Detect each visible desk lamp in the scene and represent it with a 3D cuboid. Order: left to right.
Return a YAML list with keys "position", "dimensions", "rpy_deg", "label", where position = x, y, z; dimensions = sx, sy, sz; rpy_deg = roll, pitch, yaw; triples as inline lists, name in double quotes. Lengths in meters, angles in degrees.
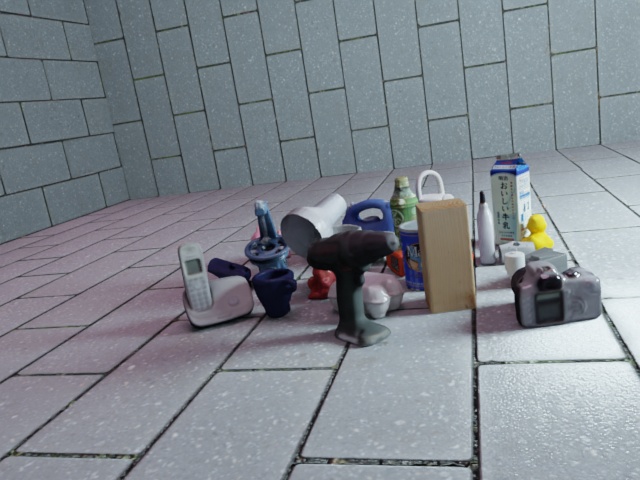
- position: [0.013, 0.005, 1.371]
  dimensions: [0.117, 0.214, 0.204]
  rpy_deg: [2, 17, 37]
  label: "desk lamp"

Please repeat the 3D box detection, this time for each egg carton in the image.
- position: [0.095, 0.111, 1.185]
  dimensions: [0.149, 0.069, 0.107]
  rpy_deg: [3, 18, 41]
  label: "egg carton"

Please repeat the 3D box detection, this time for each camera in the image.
- position: [0.411, 0.082, 1.035]
  dimensions: [0.143, 0.101, 0.137]
  rpy_deg: [-8, 13, 2]
  label: "camera"

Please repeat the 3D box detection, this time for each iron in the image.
- position: [0.147, -0.060, 1.716]
  dimensions: [0.257, 0.141, 0.119]
  rpy_deg: [2, 17, 38]
  label: "iron"

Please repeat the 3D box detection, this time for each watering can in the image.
- position: [0.334, -0.110, 1.690]
  dimensions: [0.172, 0.194, 0.101]
  rpy_deg: [5, 19, 45]
  label: "watering can"

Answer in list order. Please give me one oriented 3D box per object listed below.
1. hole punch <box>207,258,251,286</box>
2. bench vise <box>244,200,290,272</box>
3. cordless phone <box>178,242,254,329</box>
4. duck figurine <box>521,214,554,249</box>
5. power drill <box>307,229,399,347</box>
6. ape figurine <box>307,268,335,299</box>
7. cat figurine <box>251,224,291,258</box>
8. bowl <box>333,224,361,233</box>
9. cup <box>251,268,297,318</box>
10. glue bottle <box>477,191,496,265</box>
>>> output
- position: [-0.226, 0.088, 1.445]
  dimensions: [0.101, 0.091, 0.108]
  rpy_deg: [-9, 13, 1]
  label: "hole punch"
- position: [-0.147, -0.004, 1.500]
  dimensions: [0.121, 0.220, 0.207]
  rpy_deg: [-12, 14, -13]
  label: "bench vise"
- position: [-0.229, 0.088, 1.239]
  dimensions: [0.148, 0.185, 0.094]
  rpy_deg: [-14, 14, -20]
  label: "cordless phone"
- position: [0.534, -0.019, 1.416]
  dimensions: [0.077, 0.086, 0.105]
  rpy_deg: [1, 16, 34]
  label: "duck figurine"
- position: [0.067, 0.079, 1.036]
  dimensions: [0.076, 0.208, 0.228]
  rpy_deg: [-19, 17, -36]
  label: "power drill"
- position: [0.006, 0.086, 1.298]
  dimensions: [0.076, 0.092, 0.077]
  rpy_deg: [-12, 14, -13]
  label: "ape figurine"
- position: [-0.152, 0.008, 1.675]
  dimensions: [0.067, 0.118, 0.128]
  rpy_deg: [2, 17, 39]
  label: "cat figurine"
- position: [0.039, 0.010, 1.639]
  dimensions: [0.167, 0.075, 0.167]
  rpy_deg: [-8, 13, 2]
  label: "bowl"
- position: [-0.085, 0.118, 1.219]
  dimensions: [0.117, 0.095, 0.092]
  rpy_deg: [5, 19, 45]
  label: "cup"
- position: [0.394, -0.032, 1.370]
  dimensions: [0.037, 0.173, 0.078]
  rpy_deg: [-5, 14, 15]
  label: "glue bottle"
